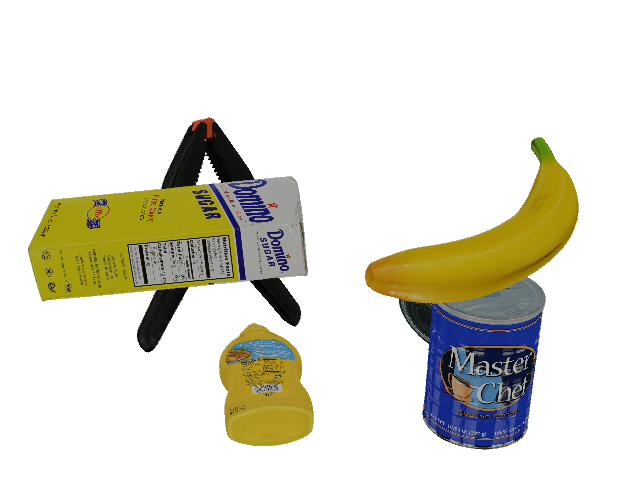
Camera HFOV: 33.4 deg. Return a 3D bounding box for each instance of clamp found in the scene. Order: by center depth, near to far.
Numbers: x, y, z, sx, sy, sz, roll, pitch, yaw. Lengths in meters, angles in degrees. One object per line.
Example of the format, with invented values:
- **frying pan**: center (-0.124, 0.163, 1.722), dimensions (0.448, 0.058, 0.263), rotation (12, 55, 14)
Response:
- **clamp**: center (-0.090, -0.006, 0.982), dimensions (0.164, 0.210, 0.036), rotation (1, 0, -33)

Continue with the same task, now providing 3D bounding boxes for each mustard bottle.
- **mustard bottle**: center (-0.068, 0.155, 1.229), dimensions (0.096, 0.058, 0.191), rotation (-5, 30, -7)

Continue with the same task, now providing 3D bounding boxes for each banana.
- **banana**: center (0.112, -0.002, 0.682), dimensions (0.070, 0.037, 0.197), rotation (34, 47, 25)

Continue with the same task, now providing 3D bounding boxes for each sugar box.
- **sugar box**: center (-0.099, -0.004, 0.721), dimensions (0.176, 0.048, 0.093), rotation (-8, 24, -1)

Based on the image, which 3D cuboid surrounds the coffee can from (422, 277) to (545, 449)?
- **coffee can**: center (0.152, 0.109, 1.004), dimensions (0.103, 0.140, 0.103), rotation (1, 25, -1)

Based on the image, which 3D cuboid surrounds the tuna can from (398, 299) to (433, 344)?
- **tuna can**: center (0.132, 0.083, 1.244), dimensions (0.033, 0.086, 0.086), rotation (-37, 17, -24)
